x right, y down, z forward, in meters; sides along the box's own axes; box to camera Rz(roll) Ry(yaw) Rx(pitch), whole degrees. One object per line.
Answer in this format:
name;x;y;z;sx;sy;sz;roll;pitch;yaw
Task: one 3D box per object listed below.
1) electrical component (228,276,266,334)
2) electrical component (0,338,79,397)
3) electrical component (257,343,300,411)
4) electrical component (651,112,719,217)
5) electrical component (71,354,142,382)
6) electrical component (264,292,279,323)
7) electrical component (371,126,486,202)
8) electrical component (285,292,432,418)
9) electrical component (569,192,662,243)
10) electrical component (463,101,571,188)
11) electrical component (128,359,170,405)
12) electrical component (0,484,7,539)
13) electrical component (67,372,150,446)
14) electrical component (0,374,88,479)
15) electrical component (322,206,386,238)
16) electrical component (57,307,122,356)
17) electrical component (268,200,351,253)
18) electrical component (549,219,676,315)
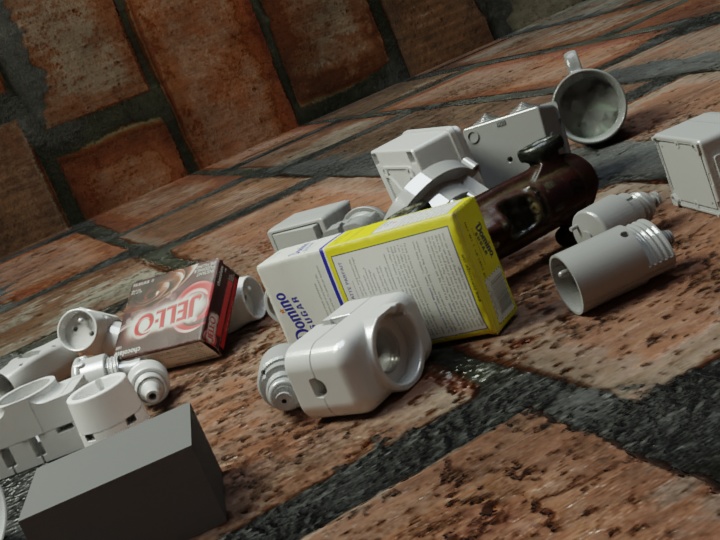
electrical component;-0.130;0.031;1.068;0.077;0.044;0.079;-17;14;23
electrical component;-0.341;0.107;1.112;0.079;0.043;0.077;-8;19;46
electrical component;-0.052;0.079;0.751;0.040;0.040;0.078;-22;12;2
electrical component;0.275;-0.082;0.813;0.061;0.061;0.096;-23;13;-4
electrical component;-0.225;0.096;0.968;0.062;0.048;0.048;-16;13;-1
electrical component;-0.056;0.021;0.997;0.044;0.044;0.065;-17;9;23
electrical component;0.071;-0.079;1.039;0.056;0.108;0.109;-29;14;-16
electrical component;0.004;0.056;0.722;0.059;0.053;0.095;-12;16;39
electrical component;0.197;-0.039;0.815;0.078;0.040;0.040;-28;14;-24
electrical component;0.155;-0.109;1.047;0.100;0.099;0.048;-14;2;33
electrical component;-0.176;0.097;0.898;0.035;0.035;0.061;-25;16;-10
electrical component;-0.288;0.160;0.698;0.099;0.099;0.064;-32;10;-38
electrical component;-0.197;0.112;0.843;0.055;0.047;0.055;-21;13;5
electrical component;-0.265;0.125;0.886;0.089;0.055;0.050;-21;13;4
electrical component;0.002;-0.030;1.069;0.078;0.058;0.057;-15;18;30
electrical component;-0.259;0.069;1.109;0.079;0.044;0.077;14;-4;13
electrical component;-0.051;-0.027;1.135;0.096;0.061;0.061;-12;16;39
electrical component;0.173;-0.006;0.717;0.081;0.043;0.043;-24;13;-9
